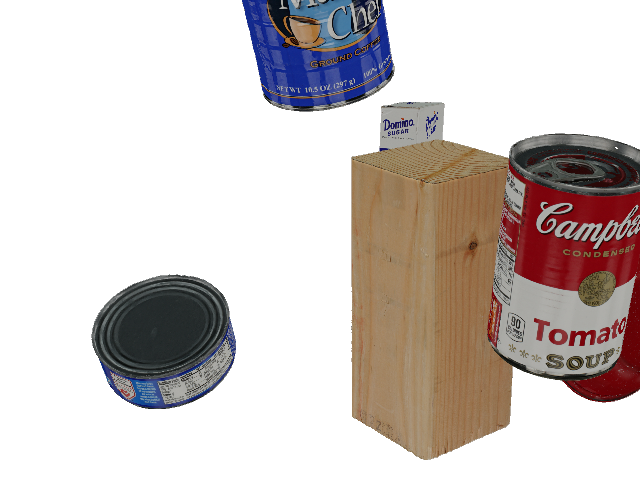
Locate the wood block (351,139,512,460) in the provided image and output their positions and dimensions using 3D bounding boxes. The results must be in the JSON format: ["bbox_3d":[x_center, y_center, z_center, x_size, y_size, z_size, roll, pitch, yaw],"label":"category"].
[{"bbox_3d":[0.083,0.040,0.782,0.090,0.206,0.090,-14,23,-35],"label":"wood block"}]

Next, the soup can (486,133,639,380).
[{"bbox_3d":[0.119,0.008,0.516,0.068,0.102,0.068,2,26,-1],"label":"soup can"}]

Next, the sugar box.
[{"bbox_3d":[0.087,-0.046,1.045,0.048,0.176,0.093,3,10,21],"label":"sugar box"}]

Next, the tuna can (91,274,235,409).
[{"bbox_3d":[-0.096,0.063,0.665,0.086,0.034,0.086,-5,42,5],"label":"tuna can"}]

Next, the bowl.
[{"bbox_3d":[0.291,0.077,1.012,0.161,0.162,0.055,0,1,-27],"label":"bowl"}]

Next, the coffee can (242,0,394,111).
[{"bbox_3d":[-0.007,-0.179,0.772,0.103,0.140,0.103,-9,33,6],"label":"coffee can"}]
